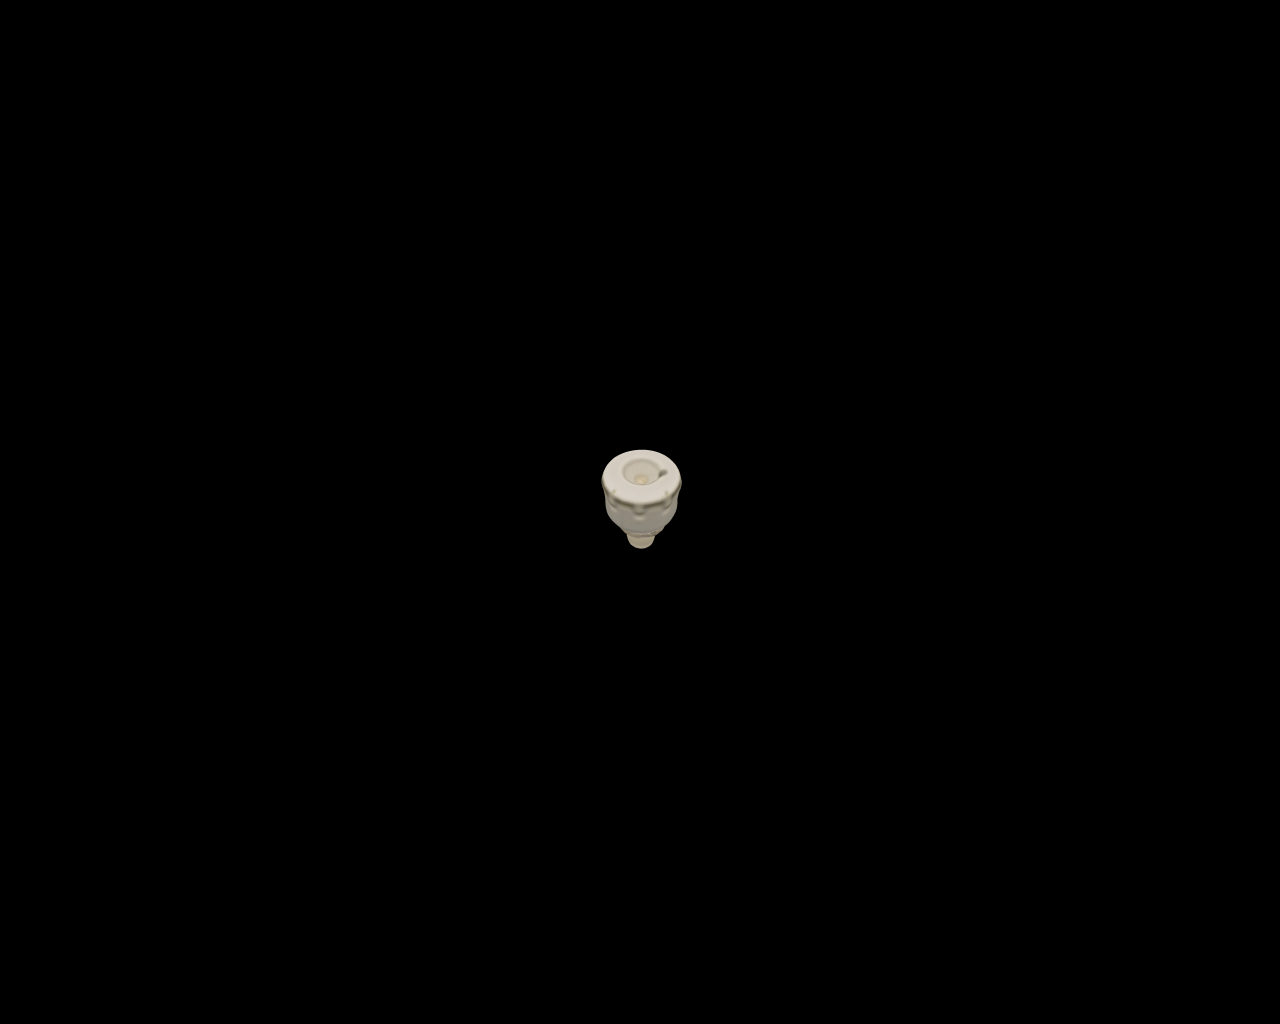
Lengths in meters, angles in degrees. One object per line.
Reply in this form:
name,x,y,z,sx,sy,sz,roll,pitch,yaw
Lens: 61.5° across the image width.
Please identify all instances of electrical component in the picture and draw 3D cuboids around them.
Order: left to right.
electrical component,0.001,-0.003,0.650,0.048,0.062,0.048,0,45,0
